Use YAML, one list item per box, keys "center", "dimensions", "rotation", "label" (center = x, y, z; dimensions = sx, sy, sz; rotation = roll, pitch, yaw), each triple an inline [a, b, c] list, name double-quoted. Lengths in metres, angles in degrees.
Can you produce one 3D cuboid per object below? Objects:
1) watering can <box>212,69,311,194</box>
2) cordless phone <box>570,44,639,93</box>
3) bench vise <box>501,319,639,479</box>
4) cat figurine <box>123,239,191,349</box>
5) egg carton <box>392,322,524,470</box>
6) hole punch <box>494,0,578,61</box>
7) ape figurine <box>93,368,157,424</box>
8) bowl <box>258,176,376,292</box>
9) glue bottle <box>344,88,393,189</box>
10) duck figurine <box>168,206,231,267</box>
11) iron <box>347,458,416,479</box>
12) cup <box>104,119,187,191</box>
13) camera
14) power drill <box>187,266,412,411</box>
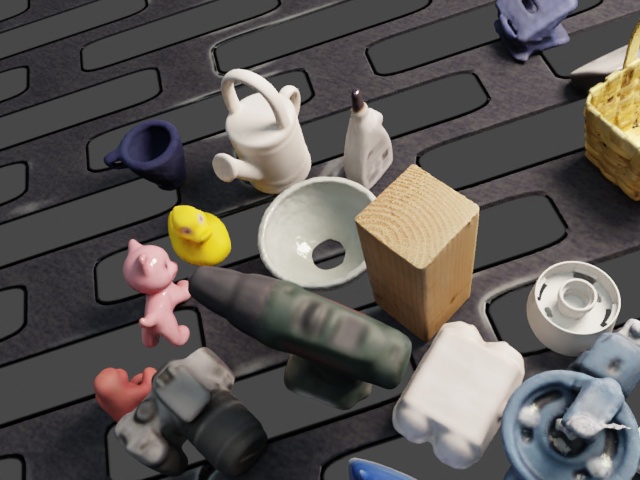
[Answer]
- center: [-0.081, -0.150, 0.791]
  dimensions: [0.100, 0.194, 0.173]
  rotation: [2, 61, 13]
  label: "watering can"
- center: [0.428, -0.277, 0.767]
  dimensions: [0.147, 0.185, 0.094]
  rotation: [-28, 59, -5]
  label: "cordless phone"
- center: [0.245, 0.146, 0.540]
  dimensions: [0.121, 0.220, 0.207]
  rotation: [17, 65, 20]
  label: "bench vise"
- center: [-0.217, 0.063, 0.740]
  dimensions: [0.067, 0.118, 0.127]
  rotation: [-9, 59, 6]
  label: "cat figurine"
- center: [0.155, 0.169, 0.634]
  dimensions: [0.107, 0.069, 0.150]
  rotation: [26, 68, 23]
  label: "egg carton"
- center: [0.329, -0.350, 0.884]
  dimensions: [0.101, 0.091, 0.108]
  rotation: [-18, 59, 1]
  label: "hole punch"
- center: [-0.238, 0.182, 0.691]
  dimensions: [0.077, 0.092, 0.076]
  rotation: [-5, 60, 9]
  label: "ape figurine"
- center: [0.007, 0.003, 0.756]
  dimensions: [0.167, 0.075, 0.167]
  rotation: [-5, 60, 9]
  label: "bowl"
- center: [0.060, -0.140, 0.769]
  dimensions: [0.037, 0.173, 0.078]
  rotation: [34, 72, 26]
  label: "glue bottle"
- center: [-0.179, -0.018, 0.798]
  dimensions: [0.104, 0.086, 0.077]
  rotation: [36, 73, 27]
  label: "duck figurine"
- center: [0.104, 0.295, 0.529]
  dimensions: [0.119, 0.142, 0.257]
  rotation: [-41, 61, -13]
  label: "iron"
- center: [-0.253, -0.114, 0.863]
  dimensions: [0.117, 0.095, 0.091]
  rotation: [-18, 59, 1]
  label: "cup"
- center: [-0.139, 0.211, 0.650]
  dimensions: [0.136, 0.101, 0.143]
  rotation: [35, 73, 26]
  label: "camera"
- center: [-0.014, 0.112, 0.619]
  dimensions: [0.229, 0.209, 0.076]
  rotation: [14, 64, 19]
  label: "power drill"
